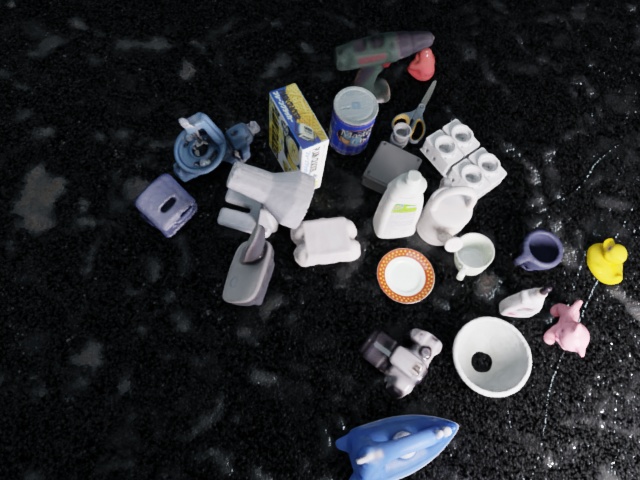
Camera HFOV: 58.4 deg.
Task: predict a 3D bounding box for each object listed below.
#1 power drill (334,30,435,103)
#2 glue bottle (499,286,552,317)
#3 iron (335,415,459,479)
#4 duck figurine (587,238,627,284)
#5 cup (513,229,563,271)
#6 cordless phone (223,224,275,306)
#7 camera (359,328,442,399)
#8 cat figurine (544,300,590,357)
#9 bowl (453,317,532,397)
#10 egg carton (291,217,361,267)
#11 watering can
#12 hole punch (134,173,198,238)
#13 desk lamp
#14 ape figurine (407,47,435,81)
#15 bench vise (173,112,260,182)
[{"bbox_3d":[0.142,-0.419,1.378,0.230,0.208,0.075,-8,70,-9],"label":"power drill"},{"bbox_3d":[0.446,0.126,1.214,0.078,0.173,0.037,2,68,-5],"label":"glue bottle"},{"bbox_3d":[0.167,0.391,1.100,0.258,0.141,0.118,-15,71,-11],"label":"iron"},{"bbox_3d":[0.671,0.045,1.316,0.077,0.086,0.104,-11,70,-10],"label":"duck figurine"},{"bbox_3d":[0.476,0.039,1.294,0.118,0.095,0.091,-25,73,-14],"label":"cup"},{"bbox_3d":[-0.147,0.052,1.177,0.094,0.185,0.147,12,68,0],"label":"cordless phone"},{"bbox_3d":[0.161,0.232,1.183,0.136,0.101,0.143,36,70,9],"label":"camera"},{"bbox_3d":[0.540,0.189,1.230,0.067,0.118,0.128,20,68,3],"label":"cat figurine"},{"bbox_3d":[0.352,0.251,1.209,0.167,0.075,0.167,2,69,-5],"label":"bowl"},{"bbox_3d":[0.012,0.005,1.274,0.150,0.069,0.107,-8,70,-9],"label":"egg carton"},{"bbox_3d":[0.286,-0.060,1.260,0.101,0.194,0.172,-19,71,-12],"label":"watering can"},{"bbox_3d":[-0.335,-0.077,1.260,0.101,0.091,0.109,37,70,9],"label":"hole punch"},{"bbox_3d":[-0.118,-0.085,1.219,0.203,0.213,0.118,14,68,0],"label":"desk lamp"},{"bbox_3d":[0.265,-0.460,1.470,0.078,0.092,0.076,-18,71,-12],"label":"ape figurine"},{"bbox_3d":[-0.239,-0.233,1.261,0.121,0.220,0.208,42,71,11],"label":"bench vise"}]
